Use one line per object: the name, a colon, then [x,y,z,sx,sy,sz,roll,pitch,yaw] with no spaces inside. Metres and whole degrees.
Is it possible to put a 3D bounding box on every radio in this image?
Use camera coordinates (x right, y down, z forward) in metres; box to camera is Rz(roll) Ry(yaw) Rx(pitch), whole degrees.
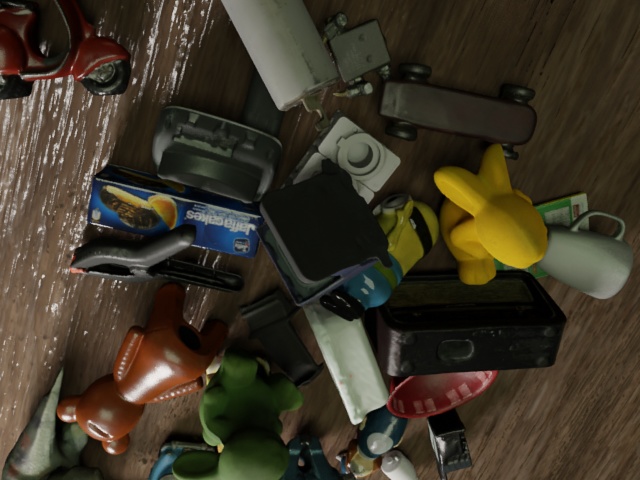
radio: [0.179,0.102,0.684,0.230,0.131,0.073,-3,115,-4]

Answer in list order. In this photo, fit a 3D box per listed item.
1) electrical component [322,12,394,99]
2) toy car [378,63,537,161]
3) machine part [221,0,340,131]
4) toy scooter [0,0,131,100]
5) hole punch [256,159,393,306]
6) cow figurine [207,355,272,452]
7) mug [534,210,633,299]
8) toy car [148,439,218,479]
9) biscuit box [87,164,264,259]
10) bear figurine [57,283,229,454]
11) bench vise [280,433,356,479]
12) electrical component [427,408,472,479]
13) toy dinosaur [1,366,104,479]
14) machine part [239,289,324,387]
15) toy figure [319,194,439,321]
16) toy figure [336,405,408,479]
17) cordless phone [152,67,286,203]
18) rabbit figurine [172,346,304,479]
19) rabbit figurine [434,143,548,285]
electrical component: [0.041,-0.209,0.613,0.078,0.045,0.102,-17,112,3]
toy car: [0.164,-0.152,0.642,0.202,0.053,0.089,7,106,-12]
machine part: [-0.049,-0.228,0.565,0.079,0.079,0.243,-28,99,6]
toy scooter: [-0.298,-0.218,0.563,0.184,0.075,0.135,-5,112,-7]
hole punch: [-0.001,-0.002,0.586,0.116,0.092,0.142,-22,69,-24]
cow figurine: [-0.110,0.240,0.763,0.098,0.068,0.167,-6,113,-9]
mug: [0.335,0.013,0.692,0.107,0.081,0.109,16,115,-4]
toy car: [-0.203,0.379,0.787,0.109,0.103,0.161,12,111,-11]
biscuit box: [-0.169,-0.034,0.653,0.203,0.059,0.062,13,109,-10]
bear figurine: [-0.227,0.172,0.695,0.196,0.132,0.120,-41,109,16]
bench vise: [-0.047,0.399,0.732,0.223,0.241,0.128,9,142,-24]
electrical component: [0.195,0.311,0.811,0.048,0.075,0.119,-15,108,1]
toy dinosaur: [-0.378,0.359,0.761,0.192,0.131,0.404,-11,105,-2]
machine part: [-0.047,0.137,0.729,0.084,0.039,0.138,-27,100,19]
toy figure: [0.076,0.022,0.659,0.089,0.082,0.180,51,63,-31]
toy figure: [0.075,0.310,0.812,0.064,0.058,0.154,38,109,24]
cordless phone: [-0.106,-0.143,0.618,0.147,0.089,0.184,16,97,-10]
rabbit figurine: [-0.097,0.229,0.632,0.159,0.170,0.121,-44,113,-1]
rabbit figurine: [0.207,-0.027,0.622,0.122,0.173,0.162,-22,101,5]
